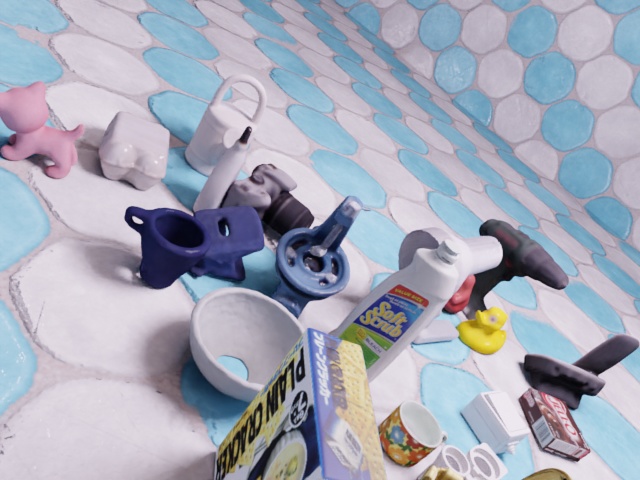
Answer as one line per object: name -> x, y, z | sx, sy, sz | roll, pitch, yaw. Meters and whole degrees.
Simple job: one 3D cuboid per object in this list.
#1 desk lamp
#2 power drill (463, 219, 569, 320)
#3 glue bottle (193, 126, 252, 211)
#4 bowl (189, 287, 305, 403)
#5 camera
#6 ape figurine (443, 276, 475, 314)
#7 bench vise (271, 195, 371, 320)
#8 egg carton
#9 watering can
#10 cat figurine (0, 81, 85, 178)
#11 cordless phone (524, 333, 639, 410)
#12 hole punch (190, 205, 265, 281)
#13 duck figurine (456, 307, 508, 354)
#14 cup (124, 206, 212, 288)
desk lamp -> 0.207, 0.073, 0.993 | 0.204, 0.213, 0.117 | 5, 41, -42
power drill -> 0.374, 0.074, 1.170 | 0.076, 0.208, 0.229 | 13, 35, -33
glue bottle -> -0.152, -0.117, 0.947 | 0.037, 0.173, 0.078 | 33, 29, -3
bowl -> -0.095, 0.143, 0.721 | 0.168, 0.074, 0.167 | 26, 30, -16
camera -> -0.080, -0.061, 1.013 | 0.136, 0.100, 0.143 | 38, 29, 7
ape figurine -> 0.274, 0.099, 1.150 | 0.076, 0.092, 0.078 | 33, 29, -3
bench vise -> -0.002, -0.002, 0.882 | 0.122, 0.219, 0.207 | 24, 31, -19
egg carton -> -0.305, -0.151, 0.947 | 0.107, 0.069, 0.150 | 20, 32, -25
watering can -> -0.164, -0.210, 1.053 | 0.101, 0.194, 0.172 | 6, 40, -41
cat figurine -> -0.403, -0.166, 0.819 | 0.128, 0.117, 0.067 | 21, 31, -22
cordless phone -> 0.501, 0.226, 1.098 | 0.148, 0.185, 0.094 | 22, 31, -21
hole punch -> -0.146, -0.002, 0.867 | 0.101, 0.091, 0.108 | 14, 35, -32
duck figurine -> 0.328, 0.168, 1.110 | 0.105, 0.086, 0.077 | 20, 32, -24
cup -> -0.217, 0.012, 0.768 | 0.118, 0.095, 0.091 | 28, 29, -11
